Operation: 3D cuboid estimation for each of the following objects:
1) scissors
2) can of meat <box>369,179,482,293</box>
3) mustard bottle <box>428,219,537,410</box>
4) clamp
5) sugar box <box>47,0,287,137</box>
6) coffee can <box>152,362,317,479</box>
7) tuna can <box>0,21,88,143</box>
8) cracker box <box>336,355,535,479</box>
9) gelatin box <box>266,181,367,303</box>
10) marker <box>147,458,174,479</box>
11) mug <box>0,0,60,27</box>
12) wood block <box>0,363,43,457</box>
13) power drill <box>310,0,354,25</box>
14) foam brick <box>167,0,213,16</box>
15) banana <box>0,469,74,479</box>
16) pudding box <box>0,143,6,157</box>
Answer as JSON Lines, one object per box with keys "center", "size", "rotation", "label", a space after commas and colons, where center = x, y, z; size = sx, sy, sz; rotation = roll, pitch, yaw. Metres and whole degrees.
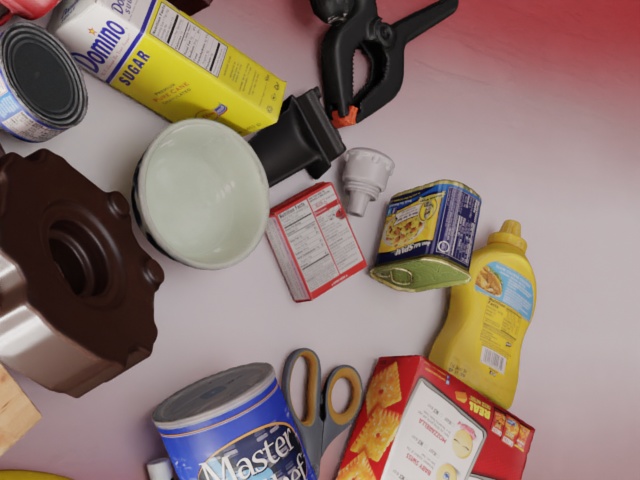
{"center": [0.005, 0.196, 0.950], "size": [0.096, 0.016, 0.202], "rotation": [-3, 85, -38], "label": "scissors"}
{"center": [0.100, -0.003, 0.999], "size": [0.057, 0.102, 0.084], "rotation": [26, 66, -30], "label": "can of meat"}
{"center": [0.171, 0.067, 1.070], "size": [0.096, 0.058, 0.191], "rotation": [29, 67, -25], "label": "mustard bottle"}
{"center": [0.060, -0.198, 1.036], "size": [0.164, 0.036, 0.210], "rotation": [24, 72, -33], "label": "clamp"}
{"center": [-0.122, -0.141, 0.851], "size": [0.176, 0.094, 0.048], "rotation": [28, 62, -31], "label": "sugar box"}
{"center": [-0.060, 0.182, 0.847], "size": [0.102, 0.103, 0.140], "rotation": [-28, 101, -37], "label": "coffee can"}
{"center": [-0.215, -0.116, 0.794], "size": [0.086, 0.034, 0.086], "rotation": [41, 37, -40], "label": "tuna can"}
{"center": [0.095, 0.236, 0.979], "size": [0.164, 0.072, 0.213], "rotation": [34, 65, -28], "label": "cracker box"}
{"center": [-0.006, 0.001, 0.961], "size": [0.073, 0.030, 0.089], "rotation": [-31, 102, -35], "label": "gelatin box"}
{"center": [-0.115, 0.234, 0.849], "size": [0.020, 0.020, 0.121], "rotation": [-14, 92, -38], "label": "marker"}
{"center": [-0.232, -0.207, 0.788], "size": [0.081, 0.093, 0.117], "rotation": [35, 89, -34], "label": "mug"}
{"center": [-0.295, 0.148, 0.679], "size": [0.205, 0.091, 0.090], "rotation": [-45, 110, -33], "label": "wood block"}
{"center": [-0.037, -0.285, 0.919], "size": [0.187, 0.057, 0.184], "rotation": [1, 72, -66], "label": "power drill"}
{"center": [-0.109, -0.235, 0.902], "size": [0.051, 0.053, 0.078], "rotation": [38, 63, -27], "label": "foam brick"}
{"center": [-0.214, 0.198, 0.763], "size": [0.197, 0.037, 0.069], "rotation": [5, 71, -44], "label": "banana"}
{"center": [-0.290, -0.072, 0.747], "size": [0.113, 0.039, 0.090], "rotation": [-35, 105, -36], "label": "pudding box"}
